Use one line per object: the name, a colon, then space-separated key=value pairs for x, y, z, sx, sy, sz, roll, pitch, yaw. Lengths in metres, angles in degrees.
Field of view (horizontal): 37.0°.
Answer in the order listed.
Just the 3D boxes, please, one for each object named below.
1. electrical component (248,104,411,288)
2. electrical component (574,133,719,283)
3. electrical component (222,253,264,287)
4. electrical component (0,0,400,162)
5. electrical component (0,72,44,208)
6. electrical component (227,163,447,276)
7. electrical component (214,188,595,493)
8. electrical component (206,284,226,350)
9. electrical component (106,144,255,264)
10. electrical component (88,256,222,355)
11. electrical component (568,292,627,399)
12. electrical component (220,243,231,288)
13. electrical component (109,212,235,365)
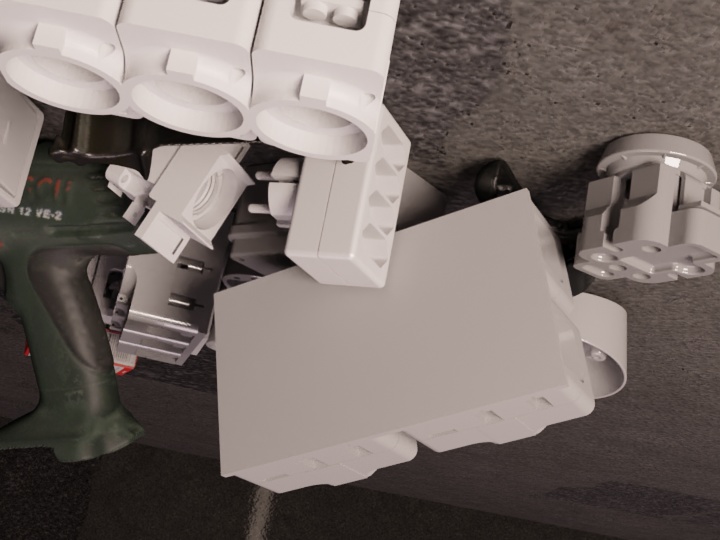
electrical component: x=-0.022 y=-0.039 z=0.553 sx=0.076 sy=0.083 sz=0.047 roll=4 pitch=162 yaw=23
electrical component: x=0.143 y=-0.030 z=0.524 sx=0.058 sy=0.057 sz=0.078 roll=20 pitch=161 yaw=-30
electrical component: x=-0.064 y=-0.010 z=0.745 sx=0.055 sy=0.047 sz=0.055 roll=10 pitch=164 yaw=3
electrical component: x=-0.063 y=-0.093 z=0.434 sx=0.150 sy=0.061 sz=0.089 roll=11 pitch=164 yaw=0
electrical component: x=-0.216 y=-0.075 z=0.594 sx=0.061 sy=0.061 sz=0.096 roll=7 pitch=164 yaw=12
electrical component: x=-0.014 y=-0.025 z=0.642 sx=0.113 sy=0.057 sz=0.078 roll=-2 pitch=159 yaw=38
electrical component: x=0.019 y=0.044 z=0.568 sx=0.186 sy=0.105 sz=0.060 roll=-18 pitch=150 yaw=21
electrical component: x=-0.107 y=0.043 z=0.939 sx=0.045 sy=0.055 sz=0.045 roll=10 pitch=164 yaw=3
electrical component: x=-0.101 y=-0.051 z=0.595 sx=0.064 sy=0.081 sz=0.042 roll=29 pitch=171 yaw=21
electrical component: x=-0.199 y=0.019 z=0.902 sx=0.150 sy=0.061 sz=0.089 roll=14 pitch=164 yaw=-11
electrical component: x=0.147 y=0.052 z=0.787 sx=0.099 sy=0.064 sz=0.099 roll=10 pitch=164 yaw=3
electrical component: x=-0.082 y=0.001 z=0.802 sx=0.048 sy=0.048 sz=0.062 roll=13 pitch=171 yaw=-8
electrical component: x=-0.143 y=0.011 z=0.789 sx=0.062 sy=0.089 sz=0.150 roll=14 pitch=164 yaw=-12
